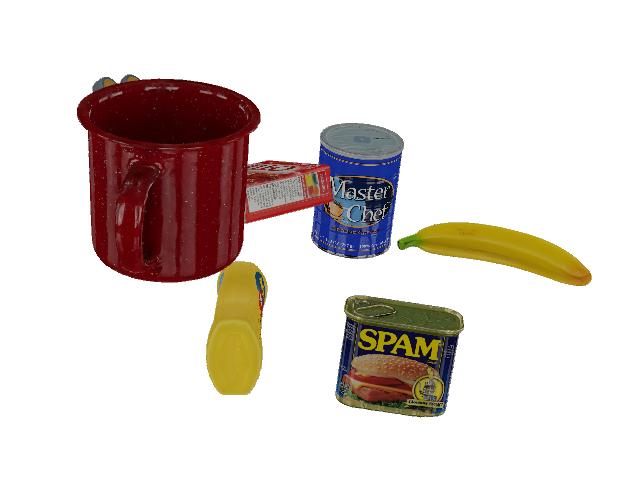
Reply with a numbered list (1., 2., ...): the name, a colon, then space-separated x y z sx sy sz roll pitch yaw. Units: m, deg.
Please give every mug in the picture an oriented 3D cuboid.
1. mug: -0.081 -0.025 0.551 0.093 0.081 0.117 7 28 4

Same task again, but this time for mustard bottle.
1. mustard bottle: -0.089 0.078 1.167 0.058 0.096 0.191 0 28 0

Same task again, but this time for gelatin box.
1. gelatin box: -0.045 -0.037 0.766 0.073 0.030 0.089 -15 14 -30

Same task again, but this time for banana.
1. banana: 0.183 0.013 1.103 0.198 0.037 0.069 9 35 18

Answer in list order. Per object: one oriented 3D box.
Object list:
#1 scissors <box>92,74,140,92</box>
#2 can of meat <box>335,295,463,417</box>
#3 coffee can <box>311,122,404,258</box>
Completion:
1. scissors: -0.137 -0.074 0.982 0.016 0.201 0.096 -28 26 20
2. can of meat: 0.066 0.100 0.917 0.102 0.084 0.057 9 17 3
3. coffee can: 0.045 -0.063 1.328 0.103 0.140 0.103 4 27 -2
